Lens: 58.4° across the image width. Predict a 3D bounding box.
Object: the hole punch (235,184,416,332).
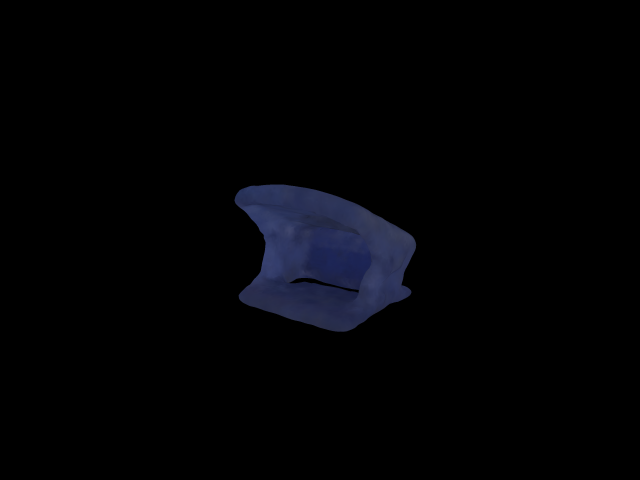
[{"bbox_3d":[0.004,0.001,0.400,0.108,0.091,0.101,11,19,34],"label":"hole punch"}]
